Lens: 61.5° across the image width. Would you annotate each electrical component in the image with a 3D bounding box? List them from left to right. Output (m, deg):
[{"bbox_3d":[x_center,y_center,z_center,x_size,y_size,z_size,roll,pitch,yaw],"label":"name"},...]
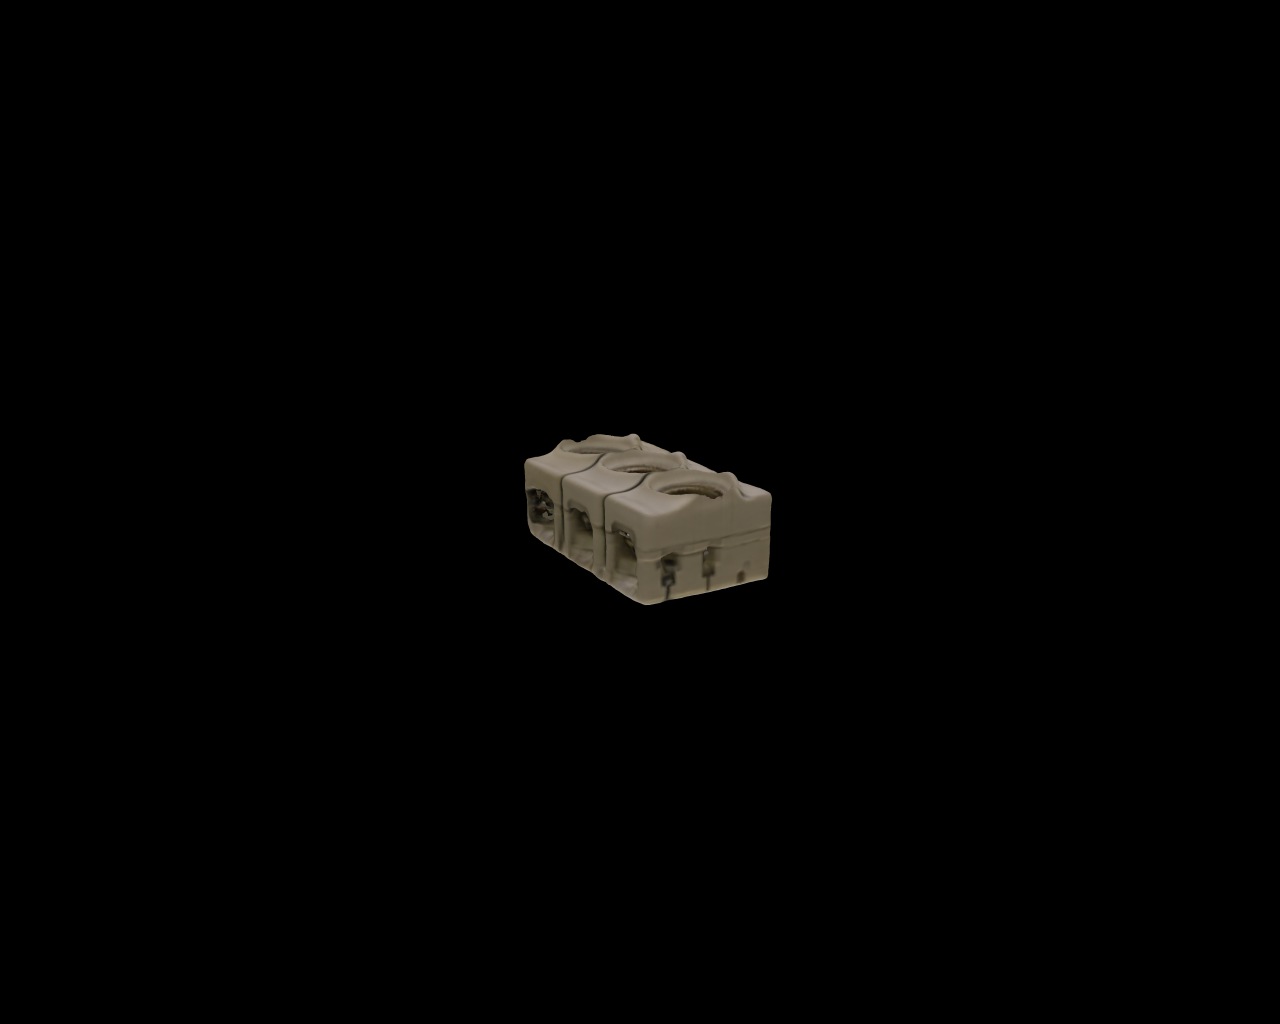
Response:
[{"bbox_3d":[0.001,-0.003,0.650,0.090,0.061,0.150,-11,21,-30],"label":"electrical component"}]
